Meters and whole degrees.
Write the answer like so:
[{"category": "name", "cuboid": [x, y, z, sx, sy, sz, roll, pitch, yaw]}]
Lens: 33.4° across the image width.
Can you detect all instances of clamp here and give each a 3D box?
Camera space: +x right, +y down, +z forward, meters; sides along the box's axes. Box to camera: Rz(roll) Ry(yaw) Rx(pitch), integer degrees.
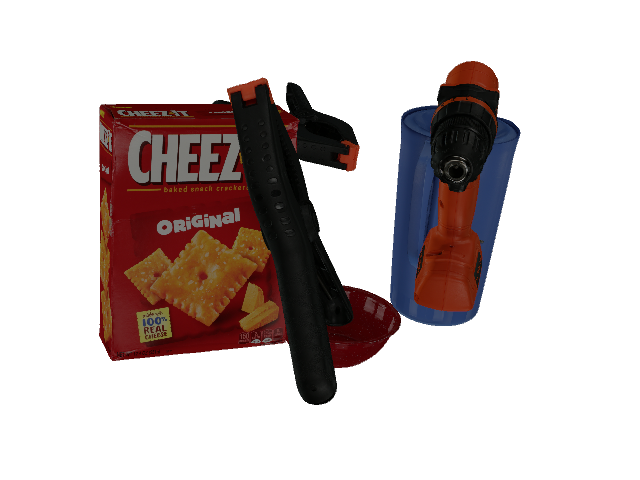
[{"category": "clamp", "cuboid": [-0.018, -0.007, 0.737, 0.036, 0.210, 0.164, -15, 5, 9]}, {"category": "clamp", "cuboid": [-0.032, -0.117, 1.106, 0.120, 0.039, 0.172, -20, 37, -28]}]

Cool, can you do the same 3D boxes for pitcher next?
[{"category": "pitcher", "cuboid": [0.142, -0.024, 1.231, 0.149, 0.243, 0.145, -4, 26, -20]}]

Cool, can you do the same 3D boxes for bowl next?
[{"category": "bowl", "cuboid": [0.017, 0.112, 1.321, 0.162, 0.055, 0.162, 5, 23, -2]}]

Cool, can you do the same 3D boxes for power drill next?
[{"category": "power drill", "cuboid": [0.114, -0.037, 0.888, 0.057, 0.188, 0.184, 10, 31, 9]}]

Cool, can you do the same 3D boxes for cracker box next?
[{"category": "cracker box", "cuboid": [-0.108, -0.009, 0.936, 0.164, 0.214, 0.072, -3, 19, -21]}]
